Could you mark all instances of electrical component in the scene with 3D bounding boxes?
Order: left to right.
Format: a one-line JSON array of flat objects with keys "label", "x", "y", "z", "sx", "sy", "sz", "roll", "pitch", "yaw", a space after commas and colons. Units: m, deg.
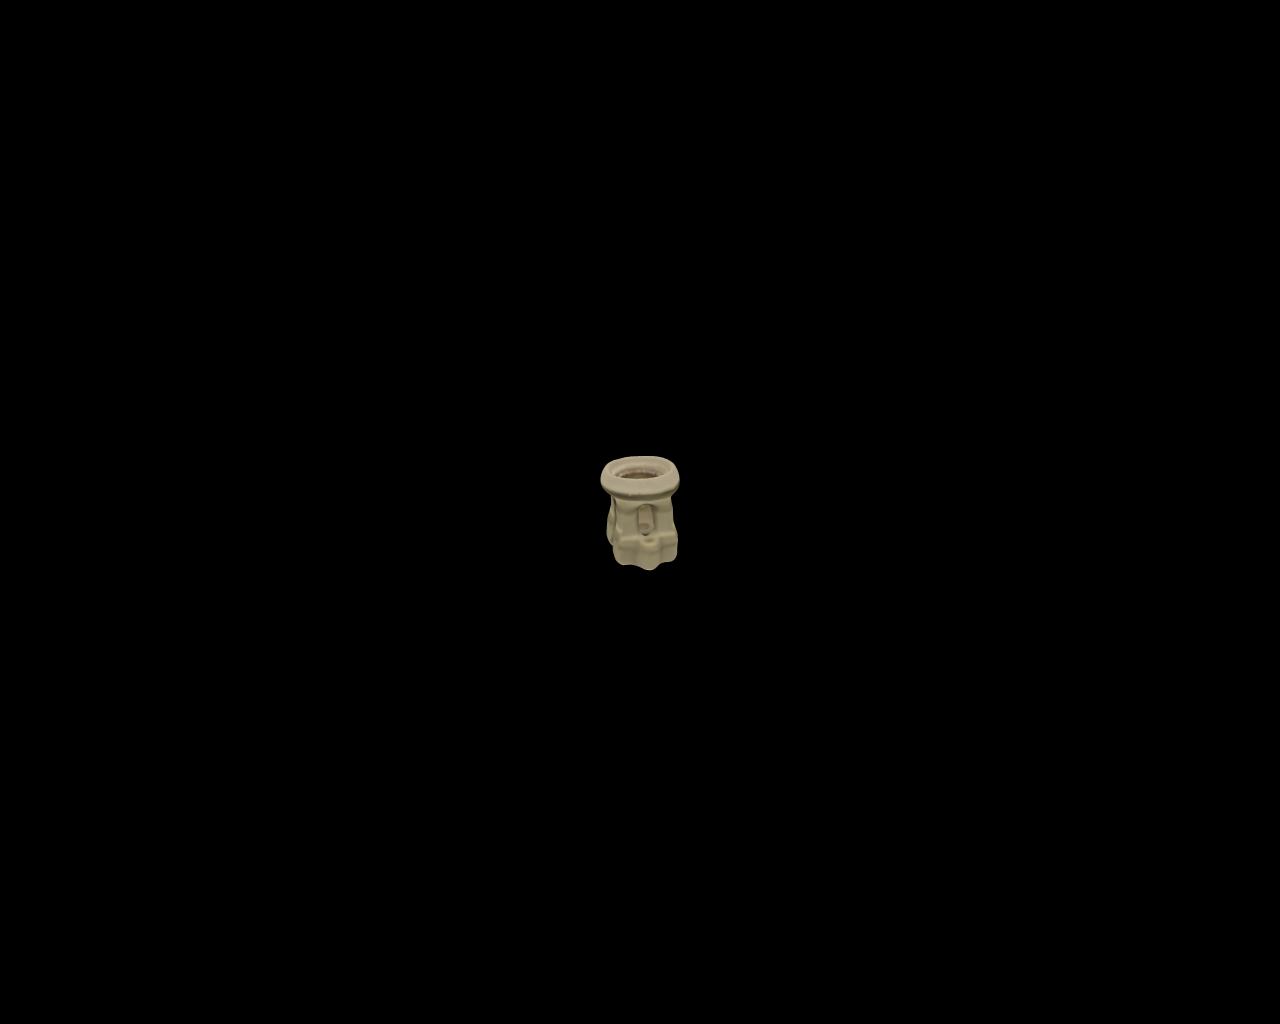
[{"label": "electrical component", "x": 0.001, "y": -0.003, "z": 0.650, "sx": 0.048, "sy": 0.055, "sz": 0.066, "roll": -5, "pitch": 25, "yaw": -10}]
